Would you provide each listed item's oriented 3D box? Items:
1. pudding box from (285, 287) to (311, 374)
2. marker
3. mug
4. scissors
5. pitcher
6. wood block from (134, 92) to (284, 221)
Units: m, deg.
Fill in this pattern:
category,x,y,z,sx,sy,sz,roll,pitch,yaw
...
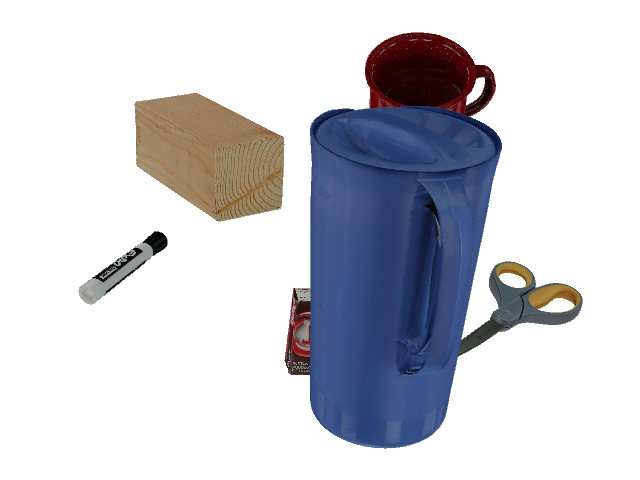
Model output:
category,x,y,z,sx,sy,sz,roll,pitch,yaw
pudding box,0.022,0.098,1.149,0.113,0.090,0.039,1,25,-11
marker,-0.176,0.022,0.973,0.020,0.020,0.121,0,24,28
mug,0.095,-0.121,0.921,0.117,0.093,0.081,-16,-35,-10
scissors,0.153,0.058,0.951,0.201,0.016,0.096,-10,38,-37
pitcher,0.055,0.033,0.779,0.145,0.243,0.149,16,29,23
wood block,-0.136,-0.104,1.275,0.090,0.090,0.206,-13,28,-32
